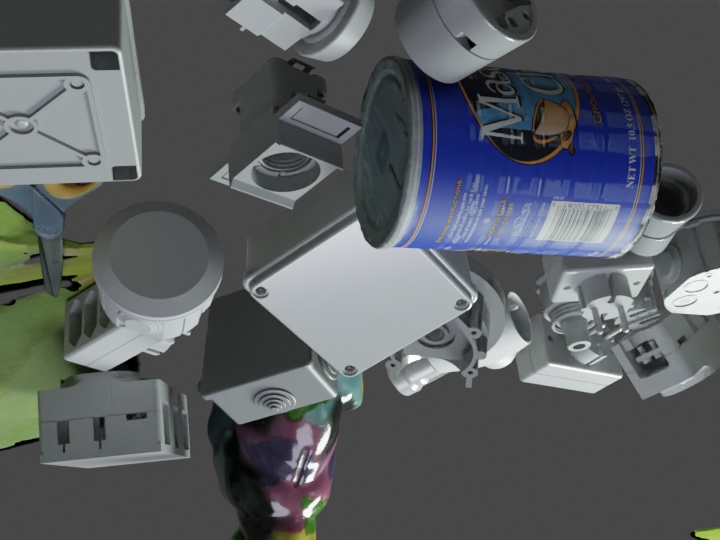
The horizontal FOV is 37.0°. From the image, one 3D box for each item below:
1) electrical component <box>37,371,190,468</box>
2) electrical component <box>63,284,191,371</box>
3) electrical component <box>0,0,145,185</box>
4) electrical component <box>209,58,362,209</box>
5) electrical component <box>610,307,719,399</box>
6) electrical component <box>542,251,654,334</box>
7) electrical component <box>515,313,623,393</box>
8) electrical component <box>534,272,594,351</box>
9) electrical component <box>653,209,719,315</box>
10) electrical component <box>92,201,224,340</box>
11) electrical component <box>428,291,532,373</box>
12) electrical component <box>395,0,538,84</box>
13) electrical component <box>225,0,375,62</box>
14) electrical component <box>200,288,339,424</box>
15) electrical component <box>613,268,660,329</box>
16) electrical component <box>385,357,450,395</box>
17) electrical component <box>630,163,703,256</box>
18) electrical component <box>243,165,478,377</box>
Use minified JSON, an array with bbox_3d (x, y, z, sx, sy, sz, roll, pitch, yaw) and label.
[{"bbox_3d":[-0.191,0.120,0.853,0.089,0.061,0.150,-6,169,-2],"label":"electrical component"},{"bbox_3d":[-0.157,0.039,0.774,0.083,0.047,0.076,-28,145,33],"label":"electrical component"},{"bbox_3d":[-0.165,-0.093,0.528,0.109,0.056,0.108,-3,151,-7],"label":"electrical component"},{"bbox_3d":[-0.042,-0.075,0.578,0.042,0.063,0.081,18,143,-38],"label":"electrical component"},{"bbox_3d":[0.249,0.062,0.851,0.050,0.055,0.089,-35,174,40],"label":"electrical component"},{"bbox_3d":[0.171,0.010,0.762,0.066,0.076,0.047,-4,151,-5],"label":"electrical component"},{"bbox_3d":[0.183,0.061,0.886,0.083,0.047,0.076,12,146,-30],"label":"electrical component"},{"bbox_3d":[0.159,0.030,0.809,0.048,0.062,0.048,-5,151,-3],"label":"electrical component"},{"bbox_3d":[0.251,-0.006,0.776,0.080,0.051,0.080,-5,151,-3],"label":"electrical component"},{"bbox_3d":[-0.128,0.001,0.681,0.080,0.080,0.051,1,155,-13],"label":"electrical component"},{"bbox_3d":[0.101,0.055,0.860,0.077,0.044,0.079,-22,147,26],"label":"electrical component"},{"bbox_3d":[0.050,-0.123,0.522,0.055,0.055,0.047,18,146,-37],"label":"electrical component"},{"bbox_3d":[-0.027,-0.129,0.504,0.055,0.048,0.066,29,136,-36],"label":"electrical component"},{"bbox_3d":[-0.062,0.056,0.775,0.100,0.099,0.048,-18,136,19],"label":"electrical component"},{"bbox_3d":[0.204,0.017,0.811,0.040,0.046,0.040,-5,151,-3],"label":"electrical component"},{"bbox_3d":[0.050,0.078,0.897,0.046,0.040,0.040,-28,145,23],"label":"electrical component"},{"bbox_3d":[0.198,-0.037,0.722,0.044,0.044,0.065,-5,156,-3],"label":"electrical component"},{"bbox_3d":[0.000,0.000,0.685,0.109,0.056,0.109,-32,125,21],"label":"electrical component"}]
